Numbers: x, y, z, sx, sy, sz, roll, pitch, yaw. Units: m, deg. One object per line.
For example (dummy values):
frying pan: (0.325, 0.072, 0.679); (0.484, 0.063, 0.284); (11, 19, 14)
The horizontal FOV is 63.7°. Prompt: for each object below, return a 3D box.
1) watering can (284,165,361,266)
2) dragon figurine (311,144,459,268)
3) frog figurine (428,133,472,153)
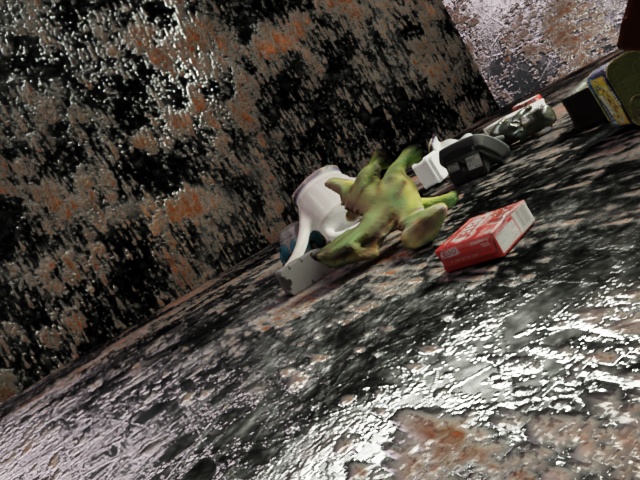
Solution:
watering can: (0.004, -0.065, 1.300); (0.350, 0.228, 0.101); (-34, -40, -13)
dragon figurine: (0.072, -0.046, 0.880); (0.246, 0.120, 0.409); (-42, 23, -29)
frog figurine: (0.406, -0.258, 1.530); (0.160, 0.122, 0.138); (10, 8, 17)
